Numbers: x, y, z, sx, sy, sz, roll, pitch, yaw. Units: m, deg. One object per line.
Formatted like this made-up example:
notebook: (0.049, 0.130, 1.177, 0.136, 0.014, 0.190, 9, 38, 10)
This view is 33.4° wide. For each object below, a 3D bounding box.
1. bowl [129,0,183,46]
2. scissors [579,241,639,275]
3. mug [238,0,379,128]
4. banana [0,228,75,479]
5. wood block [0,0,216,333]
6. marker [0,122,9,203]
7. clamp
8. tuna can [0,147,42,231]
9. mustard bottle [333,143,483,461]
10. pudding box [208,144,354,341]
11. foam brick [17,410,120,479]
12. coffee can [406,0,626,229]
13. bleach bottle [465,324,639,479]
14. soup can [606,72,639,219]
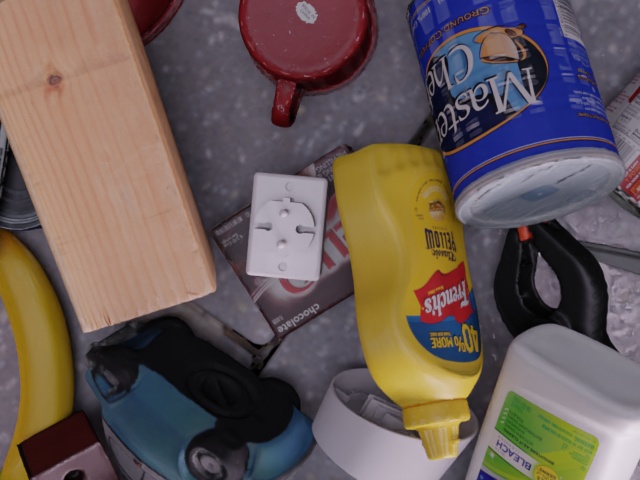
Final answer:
bowl: (-0.168, -0.201, 0.718, 0.162, 0.055, 0.162, 0, 95, 4)
scissors: (0.267, 0.048, 0.726, 0.202, 0.016, 0.096, 0, 95, 5)
mug: (-0.012, -0.131, 0.698, 0.093, 0.081, 0.117, 18, 96, 2)
banana: (-0.208, 0.092, 0.756, 0.069, 0.037, 0.198, 4, 95, 2)
wood block: (-0.139, -0.060, 0.675, 0.091, 0.090, 0.206, -17, 108, -2)
marker: (-0.222, -0.041, 0.719, 0.020, 0.020, 0.121, 11, 96, 3)
clamp: (0.154, 0.067, 0.717, 0.120, 0.039, 0.171, -26, 78, 33)
tuna can: (-0.207, -0.049, 0.745, 0.086, 0.033, 0.086, 0, 95, 4)
mustard bottle: (0.060, 0.039, 0.663, 0.058, 0.096, 0.191, -17, 75, 36)
pudding box: (-0.005, 0.001, 0.731, 0.113, 0.039, 0.090, -33, 92, 6)
foam brick: (-0.166, 0.168, 0.733, 0.053, 0.051, 0.078, -28, 118, -15)
coffee can: (0.118, -0.090, 0.658, 0.103, 0.102, 0.140, -14, 71, 5)
bleach bottle: (0.139, 0.184, 0.694, 0.103, 0.067, 0.251, 30, 121, 33)
soup can: (0.219, -0.072, 0.693, 0.068, 0.068, 0.102, 41, 97, 0)
